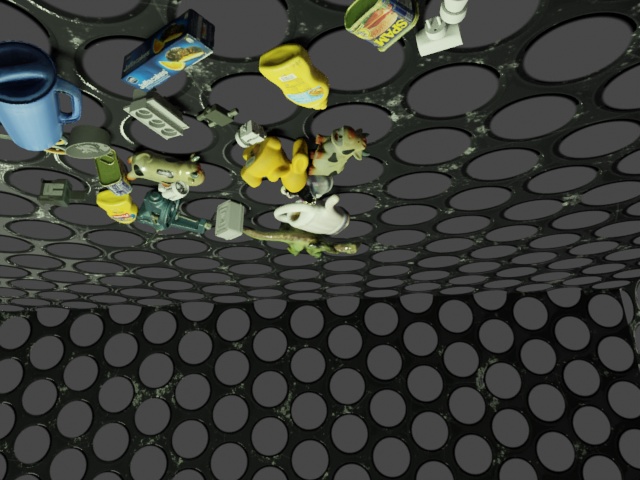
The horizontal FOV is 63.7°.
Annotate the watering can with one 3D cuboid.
[{"bbox_3d":[0.005,-0.083,1.641,0.223,0.105,0.346,14,-14,-38],"label":"watering can"}]

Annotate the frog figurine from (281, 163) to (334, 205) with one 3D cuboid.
[{"bbox_3d":[-0.022,-0.170,1.457,0.137,0.121,0.162,1,19,28],"label":"frog figurine"}]

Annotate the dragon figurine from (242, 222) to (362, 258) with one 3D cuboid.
[{"bbox_3d":[-0.045,0.002,1.767,0.410,0.122,0.243,6,0,-28],"label":"dragon figurine"}]
